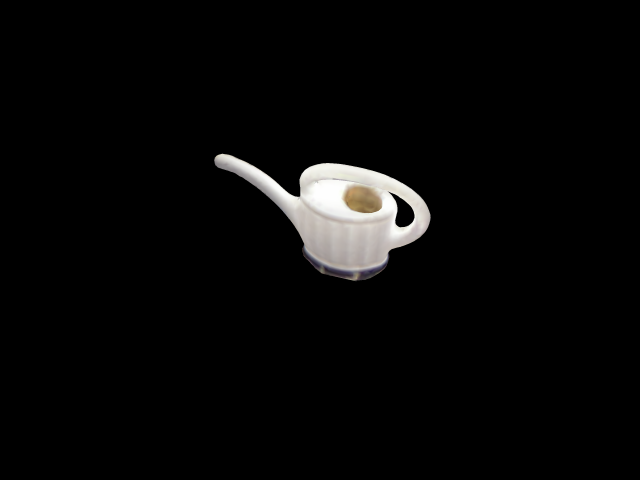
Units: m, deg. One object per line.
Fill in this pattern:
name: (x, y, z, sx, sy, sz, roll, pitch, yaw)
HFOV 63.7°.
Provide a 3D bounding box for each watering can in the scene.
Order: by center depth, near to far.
watering can: (0.003, -0.043, 0.850, 0.348, 0.106, 0.219, 12, -41, 11)
